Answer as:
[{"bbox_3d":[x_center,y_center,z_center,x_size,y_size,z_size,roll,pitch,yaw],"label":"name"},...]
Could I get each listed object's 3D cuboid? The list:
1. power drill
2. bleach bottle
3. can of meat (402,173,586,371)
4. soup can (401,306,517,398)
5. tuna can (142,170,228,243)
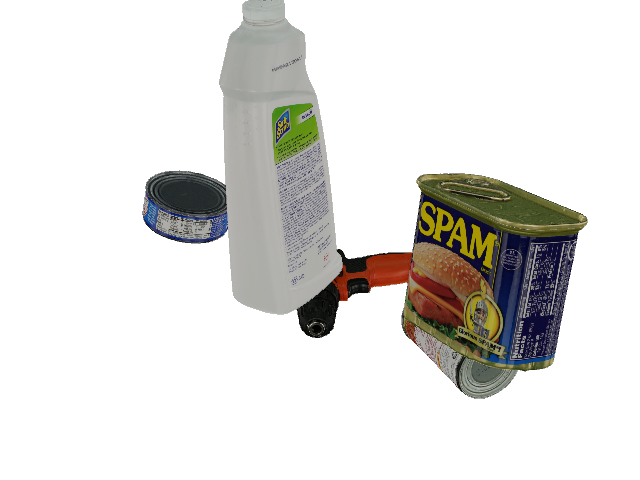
[{"bbox_3d":[0.063,0.051,1.235,0.187,0.057,0.184,-2,28,1],"label":"power drill"},{"bbox_3d":[-0.032,-0.072,0.832,0.068,0.251,0.102,15,34,28],"label":"bleach bottle"},{"bbox_3d":[0.092,0.016,0.593,0.057,0.084,0.102,-4,20,-30],"label":"can of meat"},{"bbox_3d":[0.127,0.089,0.970,0.068,0.068,0.102,0,25,-27],"label":"soup can"},{"bbox_3d":[-0.128,-0.032,1.029,0.086,0.034,0.086,10,29,-6],"label":"tuna can"}]
